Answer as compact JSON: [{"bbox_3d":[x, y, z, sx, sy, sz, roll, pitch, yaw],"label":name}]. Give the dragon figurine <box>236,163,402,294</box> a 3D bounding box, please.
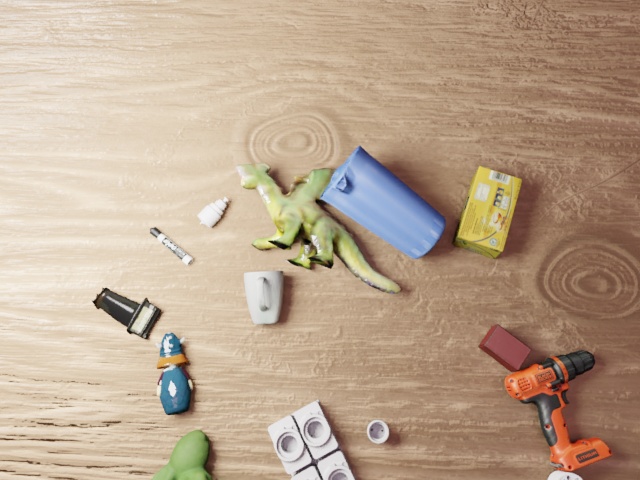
[{"bbox_3d":[0.003,-0.055,1.091,0.410,0.120,0.247,21,66,0],"label":"dragon figurine"}]
